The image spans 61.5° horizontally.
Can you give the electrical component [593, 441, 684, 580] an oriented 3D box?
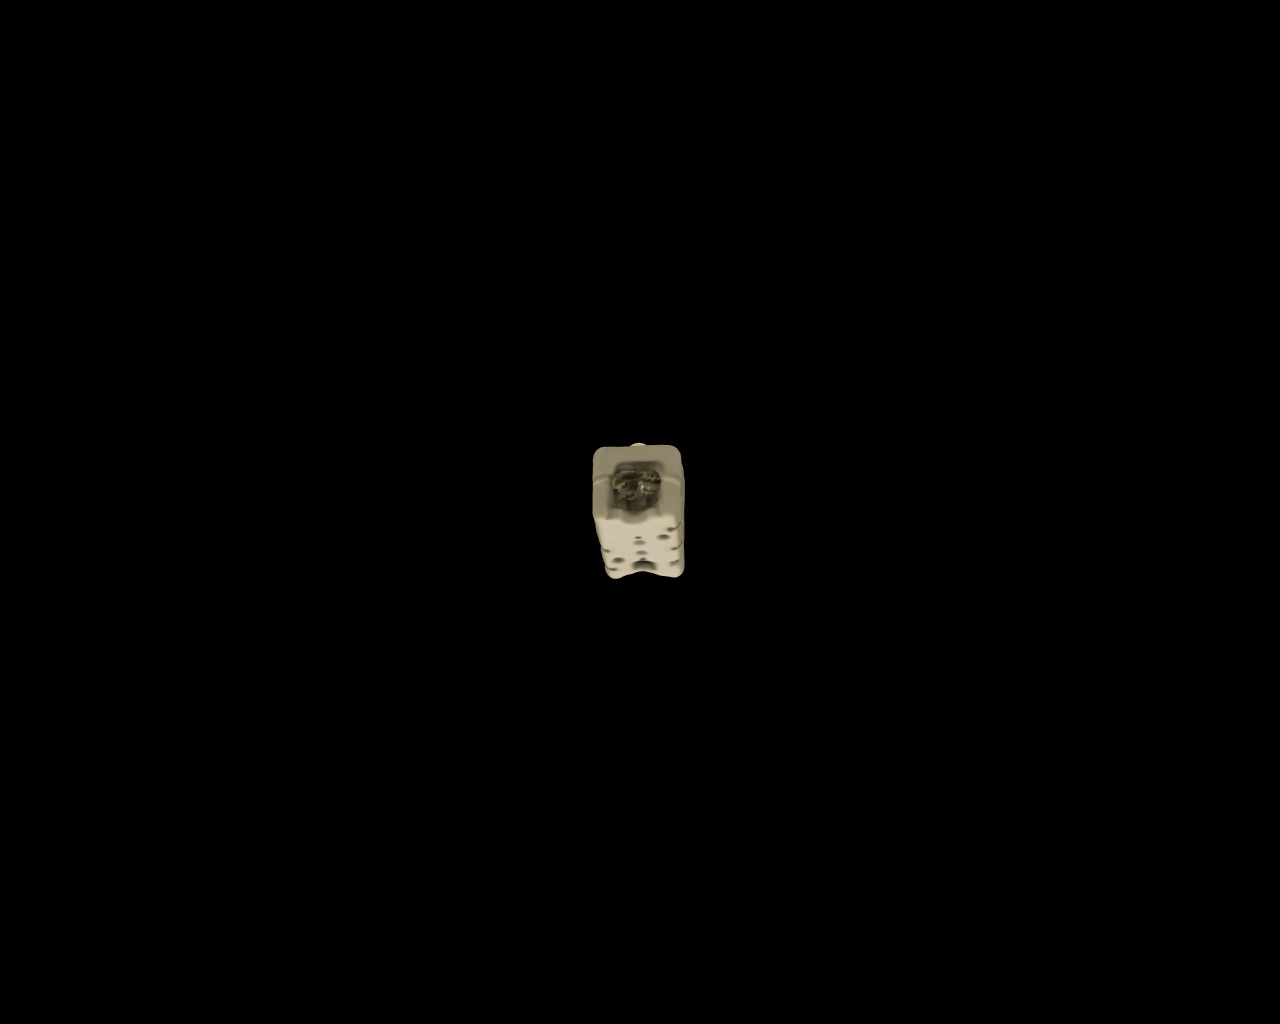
[{"bbox_3d":[0.001,-0.003,0.650,0.050,0.056,0.089,-2,-27,3],"label":"electrical component"}]
